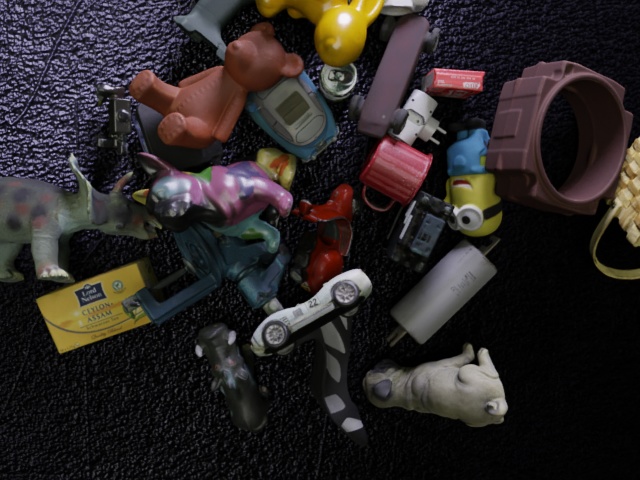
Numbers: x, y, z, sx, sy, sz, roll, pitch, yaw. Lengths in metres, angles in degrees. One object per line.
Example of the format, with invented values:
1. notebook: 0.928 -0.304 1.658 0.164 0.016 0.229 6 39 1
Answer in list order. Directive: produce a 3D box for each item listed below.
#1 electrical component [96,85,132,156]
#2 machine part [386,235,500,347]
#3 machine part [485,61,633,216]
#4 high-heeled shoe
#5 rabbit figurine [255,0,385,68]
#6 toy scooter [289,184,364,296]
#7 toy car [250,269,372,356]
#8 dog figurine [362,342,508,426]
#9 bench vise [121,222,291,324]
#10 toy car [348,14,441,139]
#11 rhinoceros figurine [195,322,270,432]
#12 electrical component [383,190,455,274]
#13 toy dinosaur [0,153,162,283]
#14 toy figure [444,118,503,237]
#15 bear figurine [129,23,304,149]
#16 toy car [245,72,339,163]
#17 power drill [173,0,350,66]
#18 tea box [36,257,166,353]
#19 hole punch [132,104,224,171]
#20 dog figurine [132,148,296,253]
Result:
1. electrical component: -0.315 -0.183 0.818 0.045 0.078 0.102 -2 105 -25
2. machine part: 0.196 0.083 0.858 0.243 0.079 0.079 -44 97 5
3. machine part: 0.354 -0.144 0.789 0.201 0.087 0.201 12 92 -27
4. high-heeled shoe: 0.046 0.210 0.882 0.145 0.086 0.248 -38 104 -10
5. rabbit figurine: 0.008 -0.307 0.721 0.162 0.122 0.173 -18 77 -40
6. toy scooter: -0.002 -0.002 0.816 0.075 0.135 0.183 21 95 33
7. toy car: -0.013 0.111 0.798 0.202 0.073 0.056 -29 67 -5
8. dog figurine: 0.173 0.241 0.839 0.191 0.172 0.121 -9 88 -7
9. bench vise: -0.171 0.056 0.806 0.240 0.129 0.223 -33 90 -28
10. toy car: 0.111 -0.244 0.806 0.089 0.053 0.202 20 84 10
11. rhinoceros figurine: -0.141 0.217 0.855 0.073 0.112 0.190 -18 106 3
12. electrical component: 0.148 -0.015 0.816 0.058 0.134 0.114 22 99 -4
13. toy dinosaur: -0.459 -0.031 0.815 0.405 0.131 0.192 1 80 6
14. toy figure: 0.241 -0.094 0.834 0.089 0.082 0.180 -3 94 -12
15. bear figurine: -0.131 -0.212 0.718 0.196 0.132 0.120 -39 73 16
16. toy car: -0.046 -0.194 0.803 0.109 0.103 0.161 -39 95 5
17. power drill: -0.099 -0.353 0.791 0.232 0.086 0.207 36 100 -8
18. tea box: -0.342 0.102 0.855 0.170 0.068 0.098 -21 98 3
19. hole punch: -0.220 -0.159 0.821 0.116 0.092 0.142 -20 97 -28
20. dog figurine: -0.149 -0.076 0.767 0.219 0.192 0.108 15 133 -14
